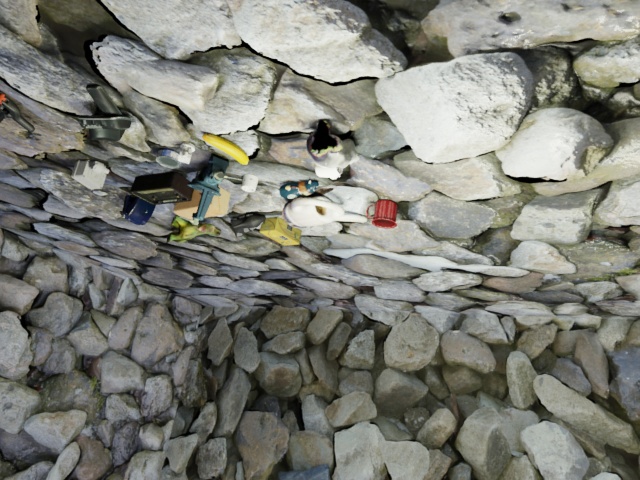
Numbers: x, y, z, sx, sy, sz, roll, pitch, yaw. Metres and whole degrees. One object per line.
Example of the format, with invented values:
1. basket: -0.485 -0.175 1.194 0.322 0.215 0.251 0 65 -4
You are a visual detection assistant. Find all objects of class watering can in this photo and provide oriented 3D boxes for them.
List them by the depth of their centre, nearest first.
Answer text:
1. watering can: 0.006 -0.098 1.956 0.223 0.105 0.345 -8 163 40

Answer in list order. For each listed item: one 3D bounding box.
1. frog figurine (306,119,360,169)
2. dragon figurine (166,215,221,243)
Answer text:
1. frog figurine: 0.037 -0.255 1.483 0.139 0.122 0.158 37 -177 27
2. dragon figurine: -0.596 -0.031 2.451 0.242 0.123 0.407 8 171 -19
